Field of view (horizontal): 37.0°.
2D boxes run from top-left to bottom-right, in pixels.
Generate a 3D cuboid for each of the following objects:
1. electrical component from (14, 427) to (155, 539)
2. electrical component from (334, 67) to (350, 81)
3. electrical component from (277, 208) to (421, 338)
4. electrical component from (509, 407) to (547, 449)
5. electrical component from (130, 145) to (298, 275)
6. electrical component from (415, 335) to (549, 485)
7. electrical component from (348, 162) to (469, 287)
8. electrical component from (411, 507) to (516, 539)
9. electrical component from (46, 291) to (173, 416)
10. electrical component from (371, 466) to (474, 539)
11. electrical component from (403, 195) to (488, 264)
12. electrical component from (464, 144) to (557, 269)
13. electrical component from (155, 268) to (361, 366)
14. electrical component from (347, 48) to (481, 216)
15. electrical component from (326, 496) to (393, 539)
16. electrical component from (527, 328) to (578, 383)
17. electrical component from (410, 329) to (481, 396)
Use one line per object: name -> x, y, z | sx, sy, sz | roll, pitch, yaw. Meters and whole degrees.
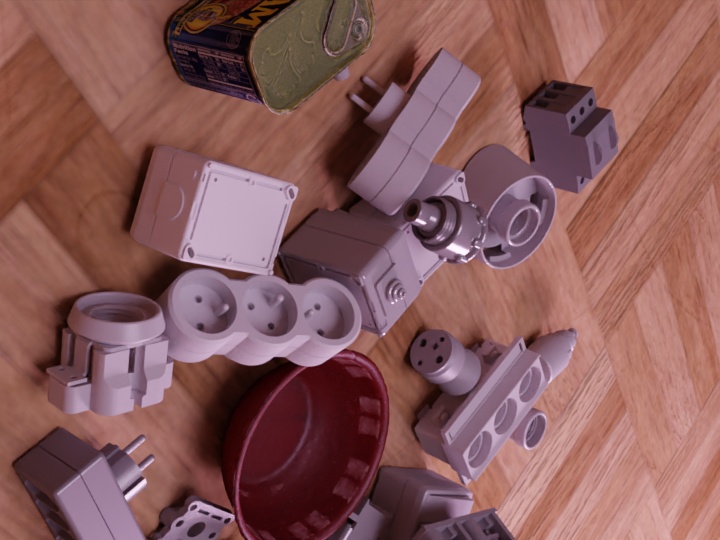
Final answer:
electrical component -> -0.162, 0.135, 0.681 | 0.076, 0.047, 0.083 | -41, 133, -31
electrical component -> -0.020, -0.156, 0.732 | 0.035, 0.035, 0.061 | -47, 139, -26
electrical component -> 0.000, 0.000, 0.774 | 0.061, 0.096, 0.061 | -48, 137, -30
electrical component -> 0.155, 0.151, 1.063 | 0.040, 0.046, 0.040 | -23, 123, -42
electrical component -> -0.090, -0.037, 0.680 | 0.096, 0.061, 0.061 | 11, 97, -51
electrical component -> 0.110, 0.124, 0.984 | 0.121, 0.063, 0.078 | -47, 136, -26
electrical component -> 0.043, -0.042, 0.834 | 0.096, 0.061, 0.061 | -44, 135, -29
electrical component -> 0.050, 0.294, 0.926 | 0.105, 0.060, 0.186 | 2, 132, -50
electrical component -> -0.149, 0.048, 0.652 | 0.078, 0.058, 0.057 | -12, 117, -47
electrical component -> 0.058, 0.217, 0.966 | 0.096, 0.061, 0.061 | 17, 93, -51
electrical component -> 0.057, -0.033, 0.770 | 0.062, 0.048, 0.048 | 21, 89, -42
electrical component -> 0.123, -0.053, 0.941 | 0.099, 0.064, 0.099 | -23, 131, -29
electrical component -> -0.076, 0.039, 0.725 | 0.138, 0.074, 0.052 | 5, 65, -30
electrical component -> 0.027, -0.113, 0.792 | 0.074, 0.052, 0.138 | 36, 63, -8
electrical component -> -0.014, 0.216, 0.897 | 0.063, 0.042, 0.081 | -56, 139, -11
electrical component -> 0.194, 0.083, 1.084 | 0.078, 0.040, 0.040 | -36, 130, -36
electrical component -> 0.074, 0.080, 0.938 | 0.055, 0.045, 0.045 | 39, 76, -50
